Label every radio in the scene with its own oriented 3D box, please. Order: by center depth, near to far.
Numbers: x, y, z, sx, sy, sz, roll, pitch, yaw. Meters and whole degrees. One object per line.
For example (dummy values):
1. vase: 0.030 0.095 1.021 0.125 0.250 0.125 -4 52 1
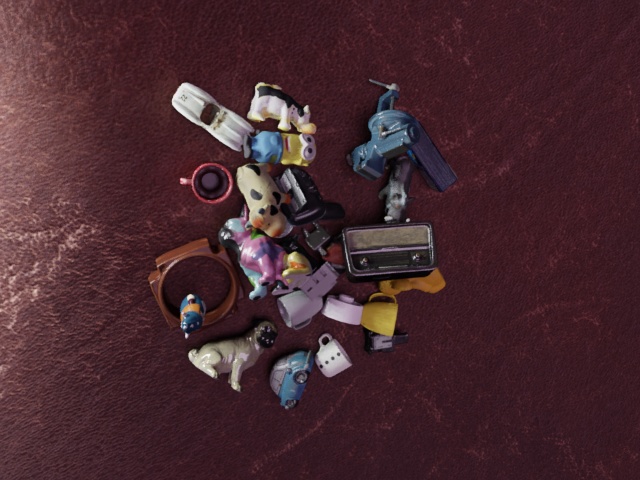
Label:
1. radio: 0.171 0.030 1.331 0.230 0.073 0.131 -5 71 -3

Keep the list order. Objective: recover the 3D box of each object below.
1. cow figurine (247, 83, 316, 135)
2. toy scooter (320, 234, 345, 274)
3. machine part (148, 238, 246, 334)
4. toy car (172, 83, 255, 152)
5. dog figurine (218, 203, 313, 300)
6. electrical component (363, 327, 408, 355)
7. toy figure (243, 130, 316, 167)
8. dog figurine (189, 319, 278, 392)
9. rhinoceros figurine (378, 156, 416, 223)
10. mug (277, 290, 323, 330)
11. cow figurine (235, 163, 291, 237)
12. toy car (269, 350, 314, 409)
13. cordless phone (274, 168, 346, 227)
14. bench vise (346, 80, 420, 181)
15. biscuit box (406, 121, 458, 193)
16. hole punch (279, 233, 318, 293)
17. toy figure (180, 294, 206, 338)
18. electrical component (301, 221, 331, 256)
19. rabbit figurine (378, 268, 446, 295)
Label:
1. cow figurine: -0.082 -0.311 1.289 0.167 0.068 0.098 13 92 -20
2. toy scooter: 0.094 0.029 1.412 0.184 0.075 0.135 13 98 -22
3. machine part: -0.296 0.112 1.308 0.201 0.087 0.200 -22 108 -9
4. toy car: -0.246 -0.284 1.249 0.201 0.056 0.073 33 91 -20
5. dog figurine: -0.135 0.019 1.282 0.191 0.108 0.219 -11 65 -27
6. electrical component: 0.184 0.274 1.506 0.119 0.048 0.074 -11 105 -14
7. toy figure: -0.094 -0.220 1.286 0.180 0.089 0.082 -3 106 -20
8. dog figurine: -0.217 0.264 1.370 0.172 0.121 0.190 35 77 -24
9. rhinoceros figurine: 0.208 -0.122 1.393 0.073 0.112 0.190 9 91 -20
10. mug: -0.045 0.180 1.404 0.107 0.081 0.109 -24 118 -18
11. cow figurine: -0.135 -0.092 1.242 0.127 0.195 0.085 -4 148 -49
12. toy car: -0.082 0.360 1.427 0.103 0.109 0.161 23 107 3
13. cordless phone: -0.017 -0.108 1.348 0.184 0.147 0.088 -2 146 -45
14. bench vise: 0.158 -0.273 1.330 0.129 0.224 0.240 18 66 -24
15. biscuit box: 0.279 -0.221 1.418 0.063 0.059 0.202 -40 110 -3
16. hole punch: -0.075 0.063 1.373 0.142 0.092 0.116 -43 85 -1
17. toy figure: -0.284 0.164 1.195 0.058 0.155 0.064 -33 108 -4
18. electrical component: -0.003 -0.004 1.378 0.063 0.021 0.094 -39 70 -4
19. rabbit figurine: 0.234 0.103 1.434 0.173 0.162 0.122 -23 82 17
